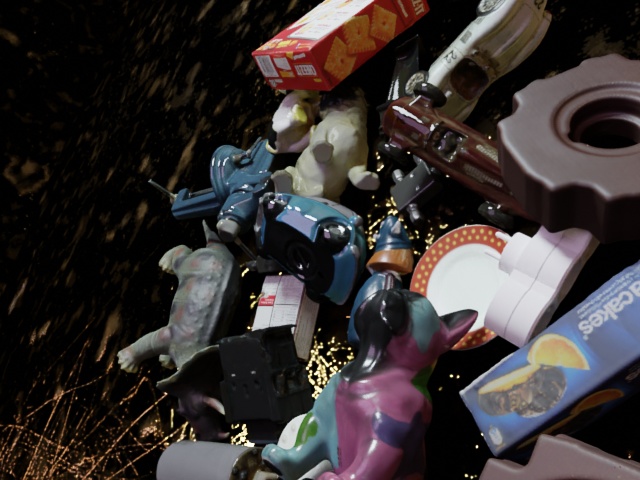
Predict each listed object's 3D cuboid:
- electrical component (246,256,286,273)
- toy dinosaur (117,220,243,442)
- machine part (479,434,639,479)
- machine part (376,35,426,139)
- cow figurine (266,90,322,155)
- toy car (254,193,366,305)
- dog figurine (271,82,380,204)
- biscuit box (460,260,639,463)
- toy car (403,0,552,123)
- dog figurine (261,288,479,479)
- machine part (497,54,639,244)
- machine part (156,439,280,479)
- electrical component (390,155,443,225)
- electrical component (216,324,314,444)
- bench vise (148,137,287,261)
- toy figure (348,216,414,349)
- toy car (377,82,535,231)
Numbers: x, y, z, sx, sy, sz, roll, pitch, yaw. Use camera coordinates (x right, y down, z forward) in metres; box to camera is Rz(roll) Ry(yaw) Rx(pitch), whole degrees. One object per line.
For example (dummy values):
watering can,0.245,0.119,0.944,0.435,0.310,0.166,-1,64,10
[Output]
electrical component,-0.047,0.021,0.750,0.102,0.078,0.045,-12,83,52
toy dinosaur,-0.176,0.096,0.820,0.192,0.131,0.405,-16,51,29
machine part,0.183,0.240,0.323,0.201,0.087,0.201,10,74,51
machine part,0.114,-0.204,0.722,0.084,0.039,0.139,-13,60,52
cow figurine,-0.037,-0.207,0.869,0.098,0.068,0.167,-28,37,35
toy car,-0.001,-0.002,0.670,0.162,0.103,0.109,33,130,25
dog figurine,0.007,-0.120,0.764,0.172,0.121,0.191,-33,32,29
biscuit box,0.208,0.089,0.406,0.202,0.062,0.059,-46,41,21
toy car,0.175,-0.200,0.616,0.201,0.073,0.056,-45,36,22
dog figurine,0.070,0.153,0.486,0.219,0.191,0.109,-47,25,-27
machine part,0.234,-0.080,0.433,0.179,0.056,0.179,-13,47,14
machine part,-0.131,0.291,0.668,0.243,0.079,0.079,-17,56,45
electrical component,0.117,-0.062,0.641,0.063,0.021,0.094,-41,39,26
electrical component,-0.068,0.175,0.650,0.115,0.058,0.134,-24,75,46
bench vise,-0.155,-0.068,0.870,0.241,0.128,0.224,-9,52,27
toy figure,0.071,0.048,0.599,0.064,0.057,0.154,-1,63,45
toy car,0.146,-0.089,0.554,0.202,0.053,0.089,40,100,29
